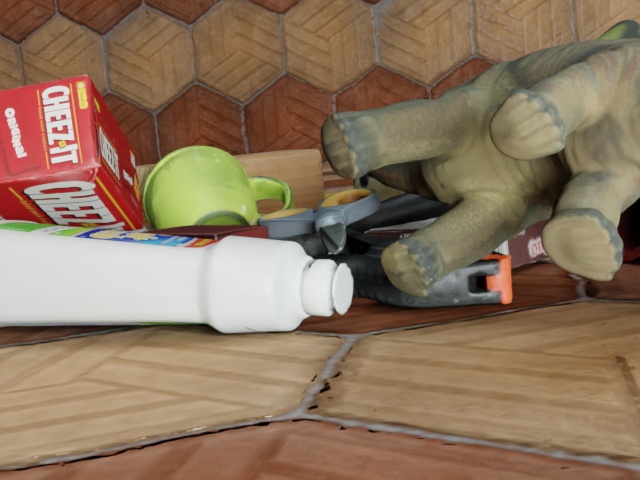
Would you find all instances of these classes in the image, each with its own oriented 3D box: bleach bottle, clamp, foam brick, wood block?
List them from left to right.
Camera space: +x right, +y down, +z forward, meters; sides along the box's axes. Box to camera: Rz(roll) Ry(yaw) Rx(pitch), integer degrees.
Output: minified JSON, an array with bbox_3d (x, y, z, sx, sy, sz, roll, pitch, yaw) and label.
[{"bbox_3d":[-0.098,0.024,0.634,0.251,0.068,0.102,1,1,24],"label":"bleach bottle"},{"bbox_3d":[-0.077,0.018,0.712,0.078,0.051,0.052,1,7,40],"label":"foam brick"},{"bbox_3d":[-0.098,-0.036,1.044,0.205,0.091,0.090,-10,8,-43],"label":"wood block"},{"bbox_3d":[-0.005,0.001,0.827,0.209,0.036,0.165,-21,2,-42],"label":"clamp"},{"bbox_3d":[0.044,0.016,0.671,0.172,0.039,0.120,4,21,27],"label":"clamp"}]

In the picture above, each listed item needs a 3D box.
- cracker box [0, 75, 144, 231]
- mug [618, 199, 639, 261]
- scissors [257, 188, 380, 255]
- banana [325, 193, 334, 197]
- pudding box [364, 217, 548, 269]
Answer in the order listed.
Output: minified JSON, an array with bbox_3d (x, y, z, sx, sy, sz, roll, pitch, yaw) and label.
[{"bbox_3d":[-0.241,-0.035,0.732,0.213,0.072,0.164,-10,-13,-1],"label":"cracker box"},{"bbox_3d":[0.242,-0.040,0.754,0.081,0.093,0.117,-2,37,-17],"label":"mug"},{"bbox_3d":[-0.011,-0.006,0.688,0.096,0.016,0.201,-12,9,16],"label":"scissors"},{"bbox_3d":[0.031,-0.028,1.123,0.069,0.037,0.198,-15,10,-21],"label":"banana"},{"bbox_3d":[0.099,0.004,0.760,0.090,0.039,0.113,-2,4,39],"label":"pudding box"}]
